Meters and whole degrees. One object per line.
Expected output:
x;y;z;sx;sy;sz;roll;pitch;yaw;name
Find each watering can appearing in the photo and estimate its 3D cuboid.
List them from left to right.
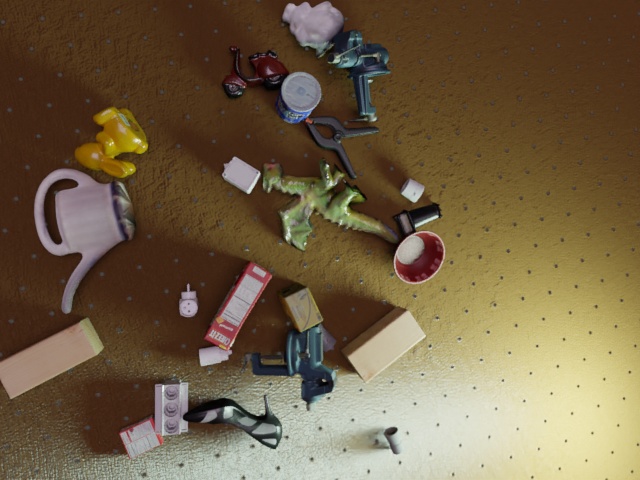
-0.566;-0.012;1.266;0.225;0.103;0.348;-13;89;-12;watering can

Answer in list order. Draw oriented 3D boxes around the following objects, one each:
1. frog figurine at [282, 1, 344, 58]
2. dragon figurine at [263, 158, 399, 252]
-0.018;-0.594;1.402;0.158;0.124;0.136;38;101;-19;frog figurine
0.004;-0.071;1.405;0.242;0.123;0.408;-41;98;8;dragon figurine
